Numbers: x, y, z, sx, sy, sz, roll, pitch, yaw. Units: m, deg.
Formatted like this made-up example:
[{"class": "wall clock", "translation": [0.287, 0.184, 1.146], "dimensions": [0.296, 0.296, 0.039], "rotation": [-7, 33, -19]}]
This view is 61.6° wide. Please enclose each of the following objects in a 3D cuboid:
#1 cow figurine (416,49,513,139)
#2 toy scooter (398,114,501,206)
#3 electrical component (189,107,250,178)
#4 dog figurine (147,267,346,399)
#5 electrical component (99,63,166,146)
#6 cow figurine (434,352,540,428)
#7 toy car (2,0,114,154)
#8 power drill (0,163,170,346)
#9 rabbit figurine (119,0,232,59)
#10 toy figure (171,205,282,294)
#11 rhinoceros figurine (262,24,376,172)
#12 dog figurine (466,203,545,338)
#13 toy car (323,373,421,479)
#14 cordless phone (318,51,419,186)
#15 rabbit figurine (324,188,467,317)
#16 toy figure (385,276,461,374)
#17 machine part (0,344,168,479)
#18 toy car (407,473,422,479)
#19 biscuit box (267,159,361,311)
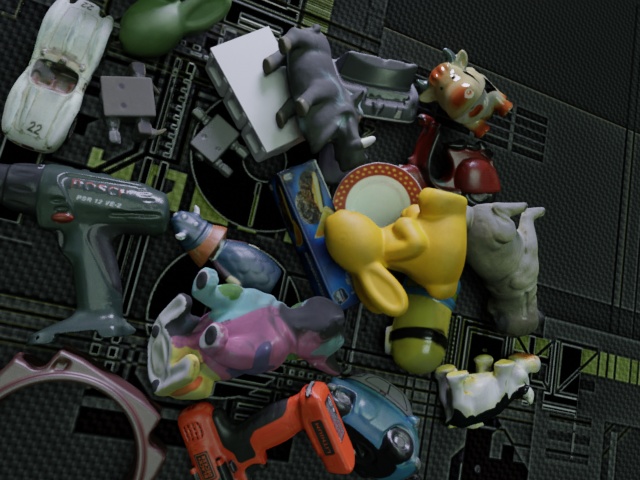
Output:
[{"class": "cow figurine", "translation": [0.210, -0.213, 0.779], "dimensions": [0.127, 0.195, 0.085], "rotation": [41, 115, -2]}, {"class": "toy scooter", "translation": [0.187, -0.114, 0.796], "dimensions": [0.184, 0.075, 0.135], "rotation": [2, 98, -14]}, {"class": "electrical component", "translation": [-0.142, -0.130, 0.715], "dimensions": [0.094, 0.021, 0.063], "rotation": [43, 71, -10]}, {"class": "dog figurine", "translation": [-0.075, 0.128, 0.660], "dimensions": [0.219, 0.191, 0.108], "rotation": [22, 35, -40]}, {"class": "electrical component", "translation": [-0.235, -0.168, 0.674], "dimensions": [0.078, 0.045, 0.102], "rotation": [-12, 87, -23]}, {"class": "cow figurine", "translation": [0.253, 0.219, 0.784], "dimensions": [0.167, 0.068, 0.098], "rotation": [-8, 91, -17]}, {"class": "toy car", "translation": [-0.312, -0.201, 0.645], "dimensions": [0.073, 0.056, 0.201], "rotation": [20, 76, -16]}, {"class": "power drill", "translation": [-0.292, 0.016, 0.616], "dimensions": [0.232, 0.086, 0.207], "rotation": [1, 75, -22]}, {"class": "rabbit figurine", "translation": [-0.202, -0.315, 0.690], "dimensions": [0.159, 0.121, 0.170], "rotation": [6, 98, -26]}, {"class": "toy figure", "translation": [-0.123, 0.018, 0.682], "dimensions": [0.154, 0.064, 0.057], "rotation": [33, 110, -8]}, {"class": "rhinoceros figurine", "translation": [0.002, -0.176, 0.685], "dimensions": [0.112, 0.073, 0.190], "rotation": [-21, 88, -33]}, {"class": "dog figurine", "translation": [0.253, 0.048, 0.773], "dimensions": [0.172, 0.121, 0.190], "rotation": [3, 82, -29]}, {"class": "toy car", "translation": [0.064, 0.232, 0.705], "dimensions": [0.162, 0.109, 0.103], "rotation": [39, 45, 6]}, {"class": "cordless phone", "translation": [0.067, -0.165, 0.777], "dimensions": [0.146, 0.089, 0.184], "rotation": [5, 91, -19]}, {"class": "rabbit figurine", "translation": [0.087, 0.014, 0.683], "dimensions": [0.173, 0.122, 0.162], "rotation": [8, 86, -12]}, {"class": "toy figure", "translation": [0.148, 0.096, 0.752], "dimensions": [0.082, 0.089, 0.180], "rotation": [28, 75, -12]}, {"class": "machine part", "translation": [-0.285, 0.233, 0.578], "dimensions": [0.201, 0.087, 0.201], "rotation": [38, 72, -10]}, {"class": "toy car", "translation": [0.057, 0.361, 0.703], "dimensions": [0.202, 0.053, 0.089], "rotation": [4, 84, -21]}, {"class": "biscuit box", "translation": [-0.001, -0.002, 0.726], "dimensions": [0.059, 0.063, 0.202], "rotation": [-24, 91, -21]}]
